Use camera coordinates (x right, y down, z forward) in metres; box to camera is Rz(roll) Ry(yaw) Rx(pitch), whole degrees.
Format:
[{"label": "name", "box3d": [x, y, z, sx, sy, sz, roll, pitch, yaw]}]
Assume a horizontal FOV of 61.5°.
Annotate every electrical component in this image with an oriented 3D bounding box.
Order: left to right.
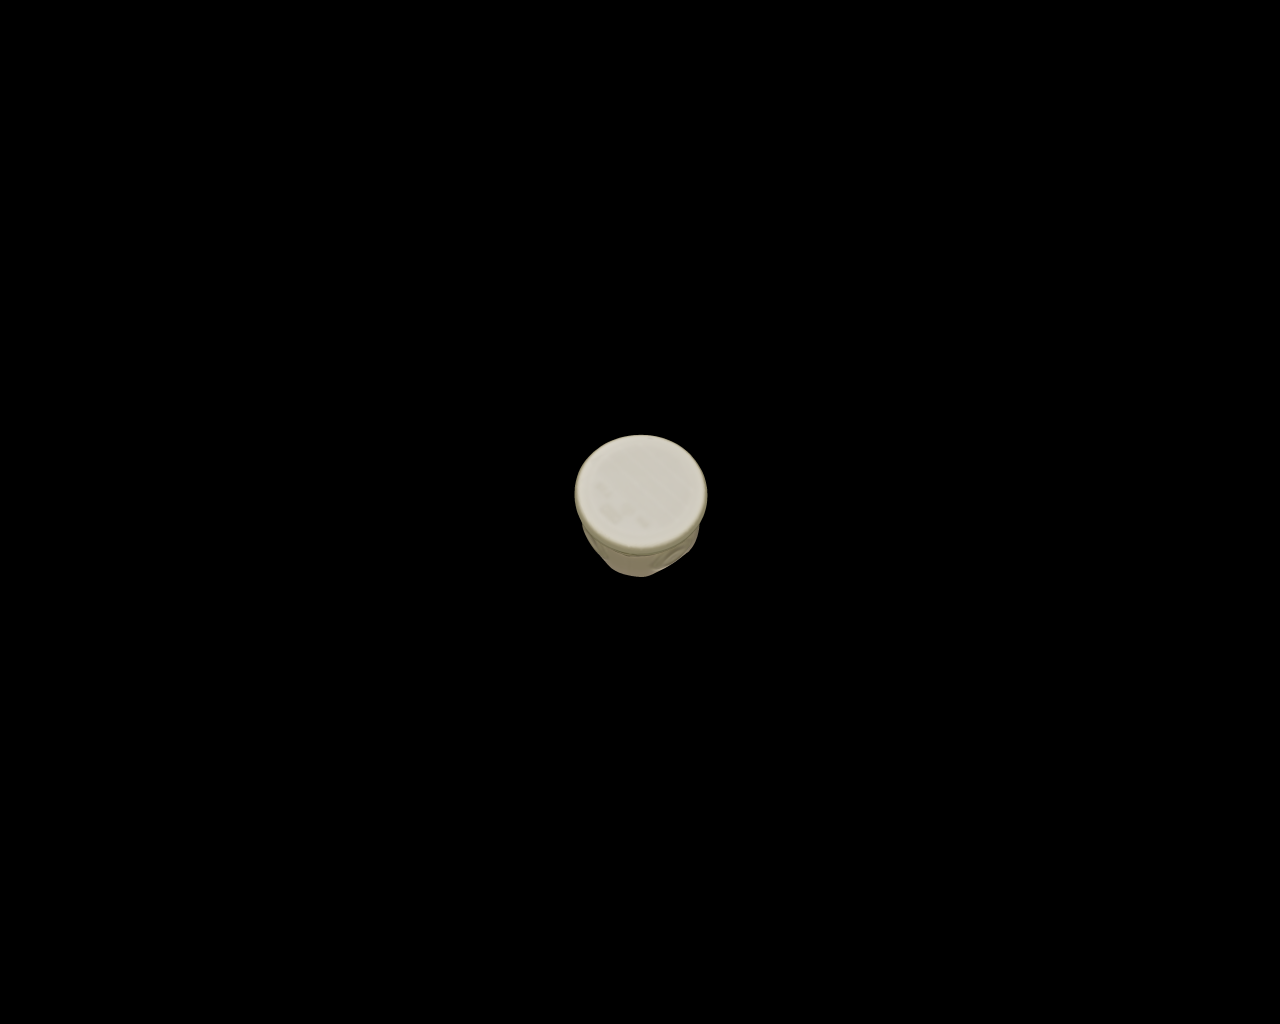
[{"label": "electrical component", "box3d": [0.001, -0.003, 0.650, 0.080, 0.080, 0.051, 0, -27, 0]}]
